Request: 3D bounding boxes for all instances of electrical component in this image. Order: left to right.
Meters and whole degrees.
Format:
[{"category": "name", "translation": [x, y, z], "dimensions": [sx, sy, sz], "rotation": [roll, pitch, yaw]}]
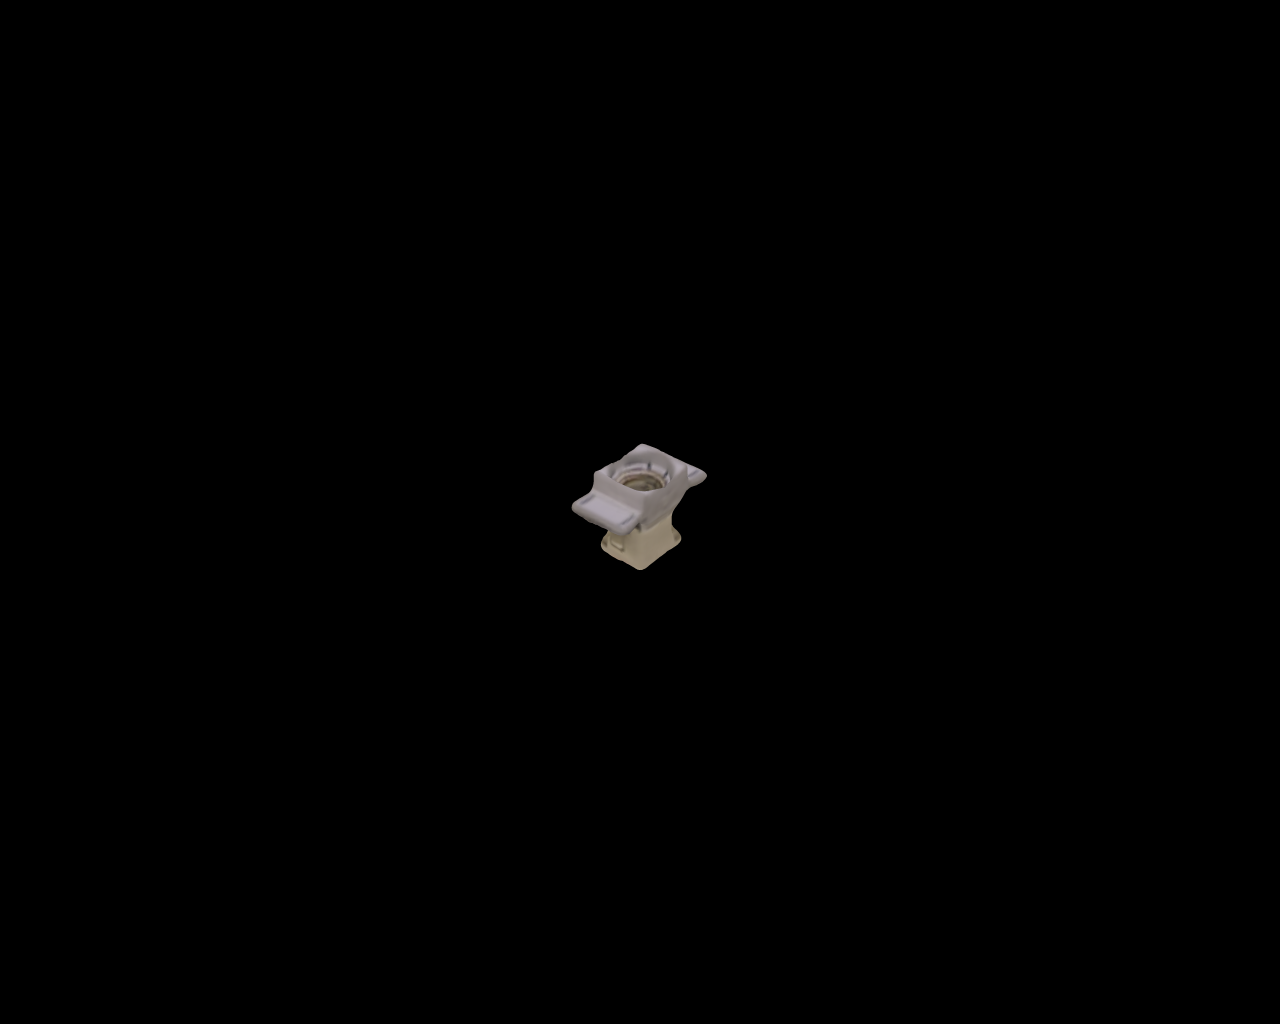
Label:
[{"category": "electrical component", "translation": [0.001, -0.003, 0.650], "dimensions": [0.042, 0.063, 0.081], "rotation": [27, 44, 33]}]
